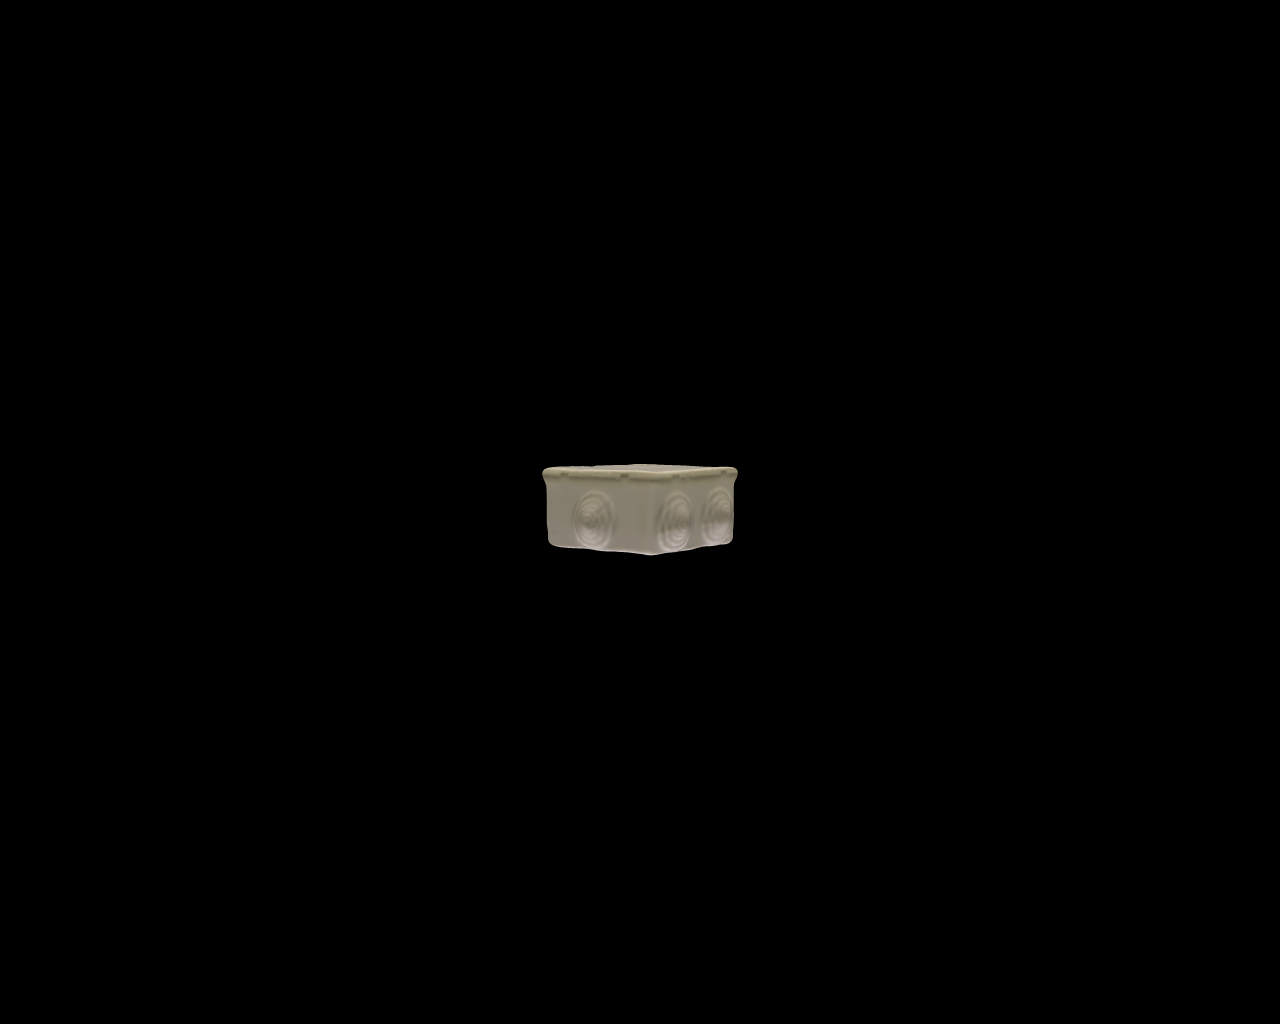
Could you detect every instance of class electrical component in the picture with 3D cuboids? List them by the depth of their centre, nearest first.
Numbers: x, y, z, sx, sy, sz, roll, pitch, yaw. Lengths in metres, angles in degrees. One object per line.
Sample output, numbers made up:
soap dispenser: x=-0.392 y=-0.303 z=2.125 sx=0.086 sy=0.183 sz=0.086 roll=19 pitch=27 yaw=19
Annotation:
electrical component: x=0.001 y=-0.003 z=0.650 sx=0.100 sy=0.048 sz=0.100 roll=4 pitch=6 yaw=39
